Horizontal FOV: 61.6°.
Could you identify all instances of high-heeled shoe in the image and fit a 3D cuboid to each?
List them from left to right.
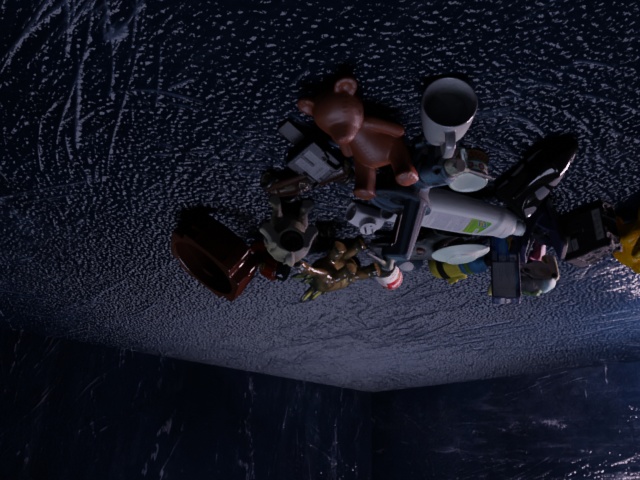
[{"bbox_3d":[0.418,-0.117,1.028,0.145,0.086,0.248,-45,166,11],"label":"high-heeled shoe"}]

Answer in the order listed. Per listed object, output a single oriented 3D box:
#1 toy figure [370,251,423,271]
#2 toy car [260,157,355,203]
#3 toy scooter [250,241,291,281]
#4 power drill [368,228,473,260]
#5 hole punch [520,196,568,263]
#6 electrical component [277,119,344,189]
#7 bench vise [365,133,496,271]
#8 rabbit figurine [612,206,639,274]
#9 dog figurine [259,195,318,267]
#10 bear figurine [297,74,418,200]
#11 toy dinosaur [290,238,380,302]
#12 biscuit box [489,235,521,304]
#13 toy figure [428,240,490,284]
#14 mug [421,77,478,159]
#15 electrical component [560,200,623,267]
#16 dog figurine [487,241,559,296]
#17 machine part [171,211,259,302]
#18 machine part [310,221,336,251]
[{"bbox_3d":[0.197,0.040,1.380,0.154,0.058,0.064,18,110,-30],"label":"toy figure"},{"bbox_3d":[-0.029,-0.117,1.044,0.202,0.053,0.089,-16,153,33],"label":"toy car"},{"bbox_3d":[-0.129,0.045,1.354,0.135,0.075,0.184,18,-167,6],"label":"toy scooter"},{"bbox_3d":[0.249,-0.005,1.243,0.232,0.086,0.207,5,152,-12],"label":"power drill"},{"bbox_3d":[0.466,-0.017,1.149,0.092,0.116,0.142,-13,154,18],"label":"hole punch"},{"bbox_3d":[-0.022,-0.152,0.922,0.075,0.048,0.119,-32,124,29],"label":"electrical component"},{"bbox_3d":[0.162,-0.061,0.943,0.128,0.240,0.224,26,165,-36],"label":"bench vise"},{"bbox_3d":[0.676,-0.021,1.119,0.122,0.162,0.173,12,140,8],"label":"rabbit figurine"},{"bbox_3d":[-0.081,0.012,1.202,0.121,0.172,0.190,16,148,-5],"label":"dog figurine"},{"bbox_3d":[0.060,-0.161,0.846,0.120,0.132,0.195,-18,156,30],"label":"bear figurine"},{"bbox_3d":[0.042,0.079,1.363,0.199,0.105,0.471,-27,164,23],"label":"toy dinosaur"},{"bbox_3d":[0.400,0.035,1.165,0.059,0.202,0.062,-2,158,18],"label":"biscuit box"},{"bbox_3d":[0.359,0.051,1.362,0.089,0.082,0.180,39,148,-26],"label":"toy figure"},{"bbox_3d":[0.196,-0.178,0.830,0.081,0.109,0.107,-8,167,5],"label":"mug"},{"bbox_3d":[0.574,-0.008,1.165,0.058,0.115,0.134,19,151,-25],"label":"electrical component"},{"bbox_3d":[0.495,0.094,1.343,0.108,0.192,0.219,-3,141,-4],"label":"dog figurine"},{"bbox_3d":[-0.249,0.039,1.268,0.201,0.087,0.201,38,152,3],"label":"machine part"},{"bbox_3d":[-0.003,-0.004,1.316,0.084,0.039,0.139,13,156,-12],"label":"machine part"}]
